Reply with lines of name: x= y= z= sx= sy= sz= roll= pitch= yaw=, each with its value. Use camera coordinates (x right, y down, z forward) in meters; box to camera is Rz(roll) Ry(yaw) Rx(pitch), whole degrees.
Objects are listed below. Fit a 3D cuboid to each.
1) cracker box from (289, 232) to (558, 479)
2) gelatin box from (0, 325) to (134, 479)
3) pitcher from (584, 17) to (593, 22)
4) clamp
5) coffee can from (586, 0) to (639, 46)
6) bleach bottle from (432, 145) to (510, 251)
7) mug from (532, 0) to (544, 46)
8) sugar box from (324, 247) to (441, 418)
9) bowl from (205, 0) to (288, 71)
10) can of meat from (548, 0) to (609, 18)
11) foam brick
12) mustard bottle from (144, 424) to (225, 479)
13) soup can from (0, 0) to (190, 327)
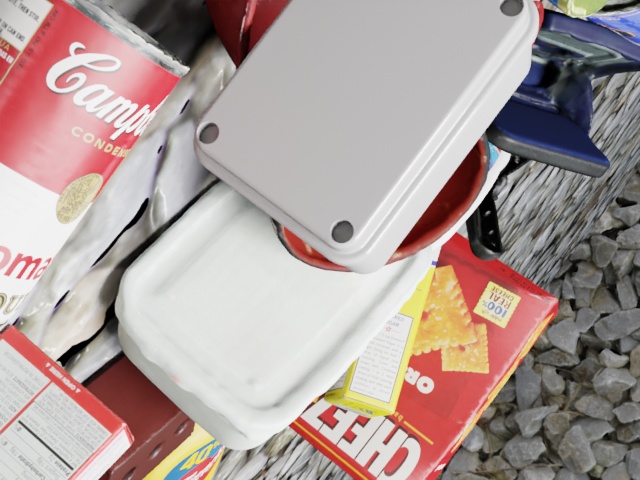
cracker box: x=0.069 y=0.092 z=0.883 sx=0.213 sy=0.164 sz=0.072 roll=-52 pitch=162 yaw=-5
gelatin box: x=-0.138 y=0.094 z=0.464 sx=0.089 sy=0.073 sz=0.030 roll=-47 pitch=163 yaw=-22
pitcher: x=0.226 y=-0.257 z=0.684 sx=0.243 sy=0.149 sz=0.145 roll=-55 pitch=-163 yaw=17
clamp: x=0.127 y=-0.040 z=0.855 sx=0.120 sy=0.039 sz=0.172 roll=-59 pitch=-167 yaw=-10
coffee can: x=0.174 y=-0.160 z=0.565 sx=0.140 sy=0.103 sz=0.103 roll=-3 pitch=129 yaw=-59
bleach bottle: x=0.078 y=-0.068 z=0.728 sx=0.068 sy=0.102 sz=0.250 roll=-31 pitch=-175 yaw=27
mug: x=0.070 y=-0.121 z=0.586 sx=0.117 sy=0.081 sz=0.093 roll=-56 pitch=164 yaw=10
sugar box: x=0.053 y=0.043 z=0.807 sx=0.093 sy=0.048 sz=0.176 roll=131 pitch=-21 yaw=-76
bowl: x=0.002 y=-0.130 z=0.425 sx=0.162 sy=0.055 sz=0.162 roll=-48 pitch=163 yaw=-20
can of meat: x=0.113 y=-0.162 z=0.477 sx=0.057 sy=0.084 sz=0.102 roll=-11 pitch=140 yaw=-54
foam brick: x=-0.111 y=0.105 z=0.605 sx=0.078 sy=0.051 sz=0.053 roll=-40 pitch=160 yaw=-39
mustard bottle: x=-0.096 y=0.138 z=0.706 sx=0.096 sy=0.058 sz=0.192 roll=-31 pitch=152 yaw=-50
soup can: x=-0.097 y=-0.032 z=0.330 sx=0.102 sy=0.068 sz=0.068 roll=-54 pitch=164 yaw=5
